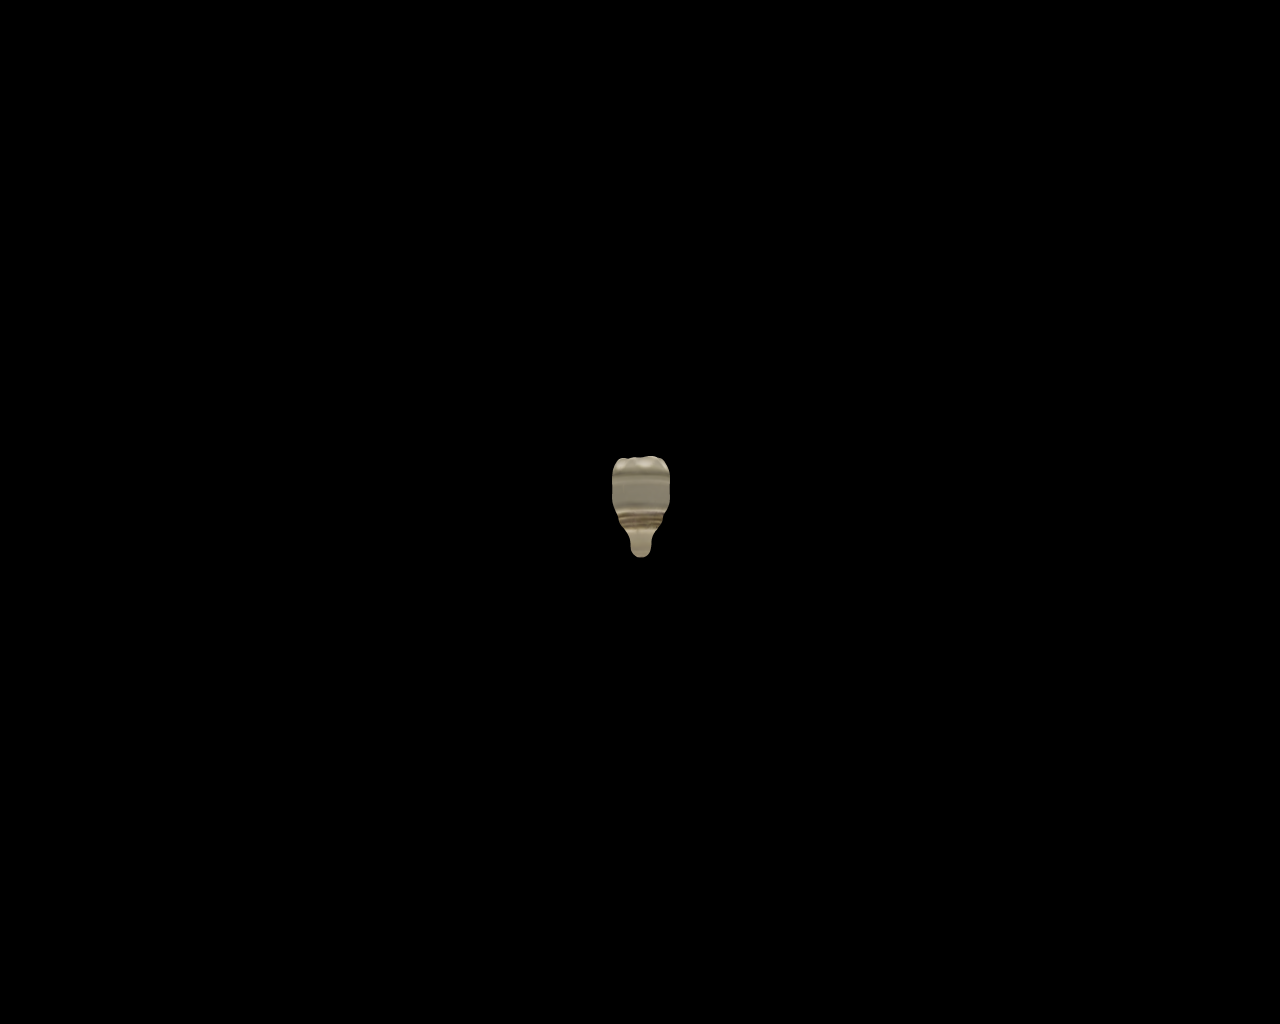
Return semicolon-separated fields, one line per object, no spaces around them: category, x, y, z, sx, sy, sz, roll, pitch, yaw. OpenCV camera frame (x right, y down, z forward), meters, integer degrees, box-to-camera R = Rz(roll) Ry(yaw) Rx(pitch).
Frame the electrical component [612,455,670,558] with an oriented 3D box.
electrical component;0.001;-0.003;0.650;0.035;0.061;0.035;0;-4;0
